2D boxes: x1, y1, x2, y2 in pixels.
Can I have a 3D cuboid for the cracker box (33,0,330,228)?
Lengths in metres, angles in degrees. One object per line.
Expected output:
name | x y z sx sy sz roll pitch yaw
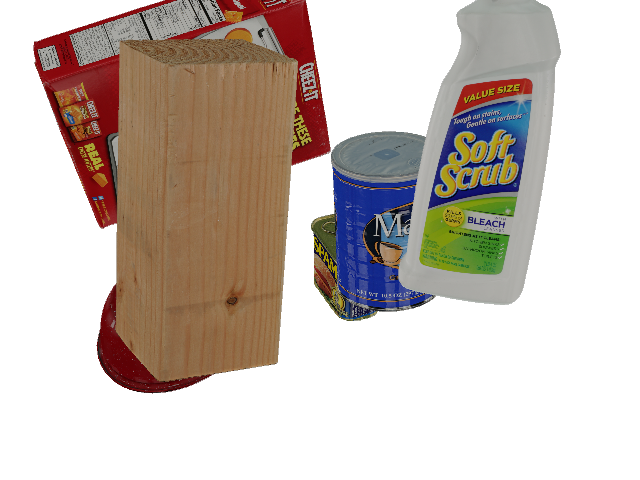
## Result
cracker box | -0.110 -0.118 0.889 0.213 0.164 0.072 -20 48 -8

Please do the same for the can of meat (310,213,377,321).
can of meat | 0.029 0.031 1.220 0.057 0.084 0.102 -14 38 -18

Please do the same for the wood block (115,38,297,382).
wood block | -0.079 -0.023 0.705 0.090 0.206 0.090 -6 21 -28

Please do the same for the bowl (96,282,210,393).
bowl | -0.143 0.062 0.997 0.162 0.162 0.055 0 -43 21

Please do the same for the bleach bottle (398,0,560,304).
bleach bottle | 0.119 -0.080 0.798 0.103 0.251 0.068 10 24 15

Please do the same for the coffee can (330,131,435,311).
coffee can | 0.064 -0.019 1.007 0.103 0.140 0.103 -2 28 1
